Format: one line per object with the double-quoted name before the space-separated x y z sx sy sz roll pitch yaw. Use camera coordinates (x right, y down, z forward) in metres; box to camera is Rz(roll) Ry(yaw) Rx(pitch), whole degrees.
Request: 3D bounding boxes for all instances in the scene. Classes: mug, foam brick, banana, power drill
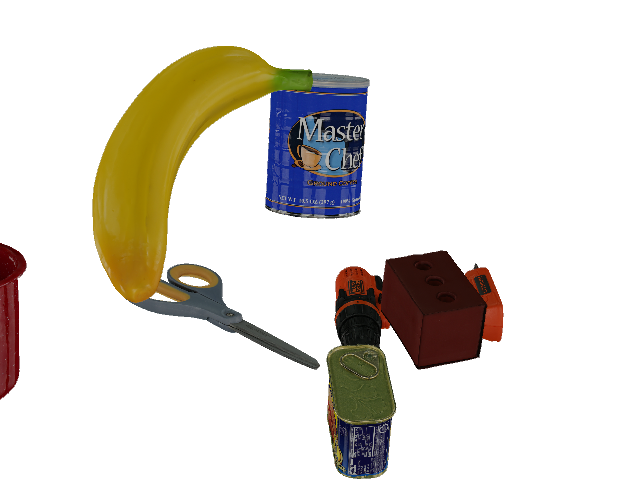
"mug" -0.233 0.055 0.638 0.093 0.081 0.117 20 26 35
"foam brick" 0.084 0.051 0.802 0.053 0.051 0.078 -9 34 -16
"banana" -0.070 -0.049 0.536 0.070 0.037 0.197 17 46 15
"power drill" 0.109 0.082 1.217 0.187 0.057 0.184 -1 27 -1

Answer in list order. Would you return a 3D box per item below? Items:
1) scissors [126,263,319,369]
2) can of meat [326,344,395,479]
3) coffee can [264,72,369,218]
"scissors" -0.073 0.058 0.900 0.202 0.016 0.096 16 25 20
"can of meat" 0.036 0.165 1.023 0.057 0.084 0.102 -3 37 -5
"coffee can" -0.004 -0.102 1.119 0.103 0.140 0.103 3 13 -1
